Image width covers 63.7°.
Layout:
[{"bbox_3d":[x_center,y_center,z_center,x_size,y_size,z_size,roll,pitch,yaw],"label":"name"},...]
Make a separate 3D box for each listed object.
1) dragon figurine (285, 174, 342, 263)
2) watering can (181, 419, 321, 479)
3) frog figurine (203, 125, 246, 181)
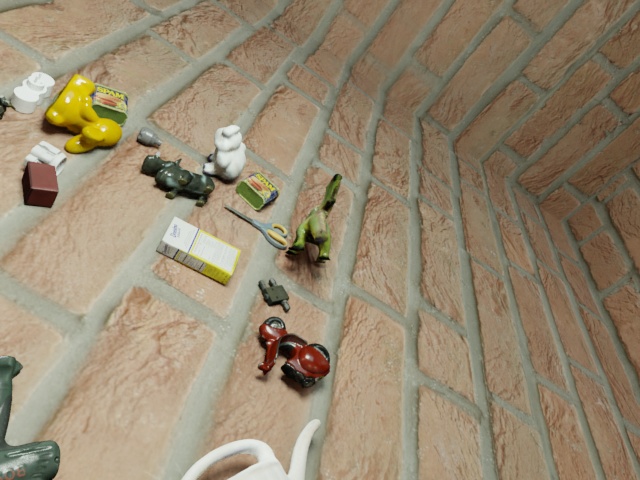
[{"bbox_3d":[0.004,-0.069,1.367,0.122,0.406,0.246,18,76,-8],"label":"dragon figurine"},{"bbox_3d":[-0.076,0.430,0.850,0.348,0.102,0.228,-3,53,-47],"label":"watering can"},{"bbox_3d":[-0.250,-0.250,1.443,0.123,0.157,0.140,42,32,-1],"label":"frog figurine"}]
